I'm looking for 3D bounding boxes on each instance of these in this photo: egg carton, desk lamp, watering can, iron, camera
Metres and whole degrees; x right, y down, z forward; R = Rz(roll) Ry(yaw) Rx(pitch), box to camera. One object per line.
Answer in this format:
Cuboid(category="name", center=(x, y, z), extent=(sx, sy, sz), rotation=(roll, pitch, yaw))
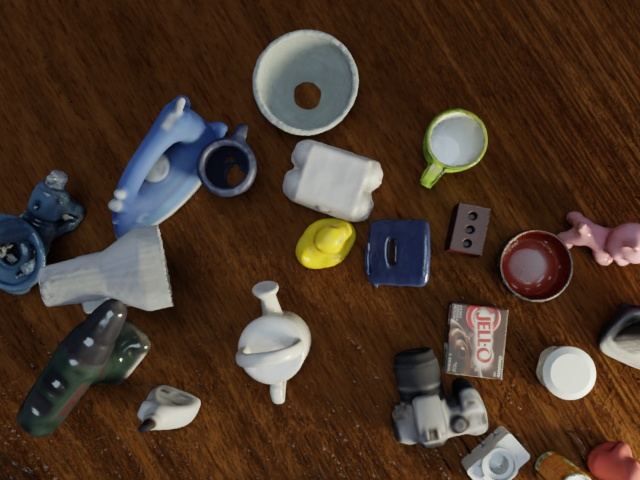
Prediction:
Cuboid(category="egg carton", center=(0.020, -0.094, 0.915), extent=(0.150, 0.069, 0.107), rotation=(18, 88, 3))
Cuboid(category="desk lamp", center=(-0.298, 0.055, 0.845), extent=(0.203, 0.213, 0.118), rotation=(-12, 86, 2))
Cuboid(category="watering can", center=(-0.072, 0.152, 0.842), extent=(0.101, 0.194, 0.173), rotation=(-28, 86, 0))
Cuboid(category="iron", center=(-0.261, -0.108, 0.889), extent=(0.118, 0.141, 0.258), rotation=(35, 88, 4))
Cuboid(category="camera", center=(0.173, 0.235, 0.875), extent=(0.143, 0.101, 0.137), rotation=(-11, 86, 1))

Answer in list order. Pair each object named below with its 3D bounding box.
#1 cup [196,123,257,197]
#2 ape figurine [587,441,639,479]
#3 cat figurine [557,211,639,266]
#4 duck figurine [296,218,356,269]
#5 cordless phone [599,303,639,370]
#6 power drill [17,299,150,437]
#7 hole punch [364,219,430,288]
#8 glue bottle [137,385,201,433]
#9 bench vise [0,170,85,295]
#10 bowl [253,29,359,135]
Cuboid(category="cup", center=(-0.136, -0.122, 0.909), extent=(0.091, 0.095, 0.118), rotation=(20, 88, 3))
Cuboid(category="ape figurine", center=(0.454, 0.347, 0.864), extent=(0.076, 0.092, 0.078), rotation=(17, 87, 3))
Cuboid(category="cat figurine", center=(0.444, -0.002, 0.871), extent=(0.127, 0.118, 0.067), rotation=(21, 88, 3))
Cuboid(category="duck figurine", center=(0.008, 0.003, 0.902), extent=(0.104, 0.086, 0.077), rotation=(-31, 86, 0))
Cuboid(category="cordless phone", center=(0.509, 0.153, 0.826), extent=(0.147, 0.185, 0.094), rotation=(19, 88, 3))
Cuboid(category="power drill", center=(-0.331, 0.175, 0.842), extent=(0.075, 0.208, 0.230), rotation=(37, 89, 4))
Cuboid(category="hole punch", center=(0.120, 0.022, 0.894), extent=(0.101, 0.091, 0.109), rotation=(1, 87, 2))
Cuboid(category="glue bottle", center=(-0.235, 0.258, 0.852), extent=(0.078, 0.173, 0.037), rotation=(23, 88, 4))
Cuboid(category="bench vise", center=(-0.463, -0.017, 0.852), extent=(0.121, 0.220, 0.207), rotation=(13, 87, 3))
Cuboid(category="bowl", center=(-0.021, -0.245, 0.922), extent=(0.167, 0.075, 0.167), rotation=(0, 87, 2))
